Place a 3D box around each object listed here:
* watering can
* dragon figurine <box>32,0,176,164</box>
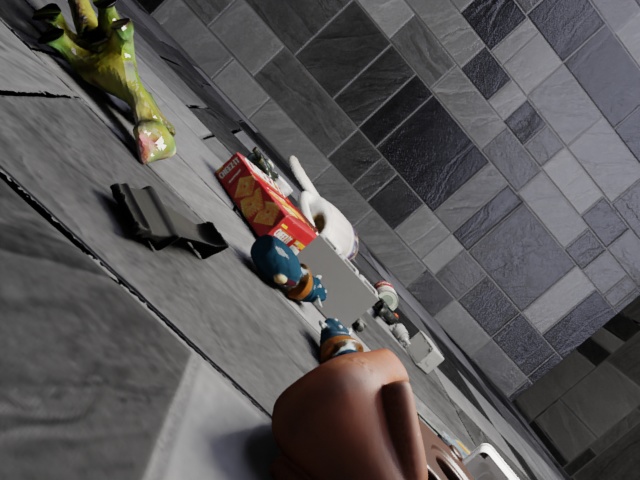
[{"bbox_3d":[0.004,-0.072,1.435,0.221,0.103,0.356,39,27,-48],"label":"watering can"},{"bbox_3d":[-0.310,-0.252,0.799,0.418,0.122,0.237,56,-7,43],"label":"dragon figurine"}]
